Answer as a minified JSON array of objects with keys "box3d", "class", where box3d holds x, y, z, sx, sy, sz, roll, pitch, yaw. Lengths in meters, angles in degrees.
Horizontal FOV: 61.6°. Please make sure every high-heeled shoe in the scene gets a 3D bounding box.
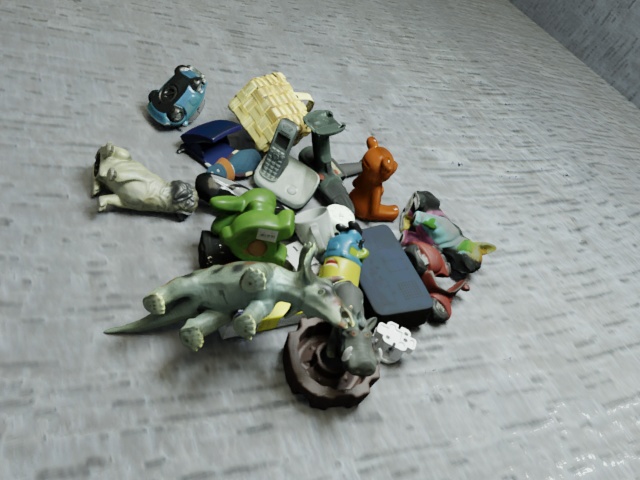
[{"box3d":[-0.151,-0.078,1.171,0.248,0.086,0.145,18,22,-29],"class":"high-heeled shoe"}]

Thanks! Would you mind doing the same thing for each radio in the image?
[{"box3d":[0.126,0.078,1.121,0.131,0.073,0.230,-11,50,-19],"class":"radio"}]

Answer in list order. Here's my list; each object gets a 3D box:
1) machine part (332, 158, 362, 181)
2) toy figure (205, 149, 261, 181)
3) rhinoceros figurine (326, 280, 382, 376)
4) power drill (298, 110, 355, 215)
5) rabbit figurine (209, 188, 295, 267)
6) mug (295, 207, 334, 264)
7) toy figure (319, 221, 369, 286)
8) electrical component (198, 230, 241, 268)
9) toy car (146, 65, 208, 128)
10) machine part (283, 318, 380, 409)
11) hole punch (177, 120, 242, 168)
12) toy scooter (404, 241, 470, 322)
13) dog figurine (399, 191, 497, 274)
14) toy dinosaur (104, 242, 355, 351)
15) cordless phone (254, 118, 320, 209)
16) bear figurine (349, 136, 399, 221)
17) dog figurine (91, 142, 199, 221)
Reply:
[{"box3d":[0.068,-0.187,1.403,0.139,0.039,0.084,-17,48,-34],"class":"machine part"},{"box3d":[-0.204,-0.165,1.241,0.064,0.057,0.154,39,49,25],"class":"toy figure"},{"box3d":[0.058,0.153,0.914,0.073,0.112,0.190,11,37,-16],"class":"rhinoceros figurine"},{"box3d":[0.021,-0.184,1.255,0.086,0.207,0.232,-24,48,-14],"class":"power drill"},{"box3d":[-0.131,-0.035,1.031,0.159,0.121,0.170,2,37,-7],"class":"rabbit figurine"},{"box3d":[-0.002,-0.003,1.118,0.081,0.107,0.110,-23,21,-6],"class":"mug"},{"box3d":[0.046,0.055,1.049,0.089,0.082,0.180,25,65,-15],"class":"toy figure"},{"box3d":[-0.179,0.029,1.055,0.115,0.058,0.134,3,46,-24],"class":"electrical component"},{"box3d":[-0.338,-0.342,1.320,0.109,0.102,0.161,39,88,23],"class":"toy car"},{"box3d":[0.018,0.216,0.956,0.179,0.056,0.179,12,44,-12],"class":"machine part"},{"box3d":[-0.258,-0.241,1.273,0.116,0.092,0.142,33,46,15],"class":"hole punch"},{"box3d":[0.260,0.081,1.173,0.135,0.075,0.184,-14,76,-30],"class":"toy scooter"},{"box3d":[0.305,-0.011,1.284,0.219,0.108,0.192,24,39,-7],"class":"dog figurine"},{"box3d":[-0.146,0.089,0.889,0.405,0.131,0.192,-5,9,21],"class":"toy dinosaur"},{"box3d":[-0.060,-0.176,1.223,0.147,0.184,0.089,33,38,10],"class":"cordless phone"},{"box3d":[0.140,-0.143,1.271,0.132,0.195,0.120,-7,48,-32],"class":"bear figurine"},{"box3d":[-0.359,-0.119,1.109,0.190,0.121,0.172,7,46,-38],"class":"dog figurine"}]
